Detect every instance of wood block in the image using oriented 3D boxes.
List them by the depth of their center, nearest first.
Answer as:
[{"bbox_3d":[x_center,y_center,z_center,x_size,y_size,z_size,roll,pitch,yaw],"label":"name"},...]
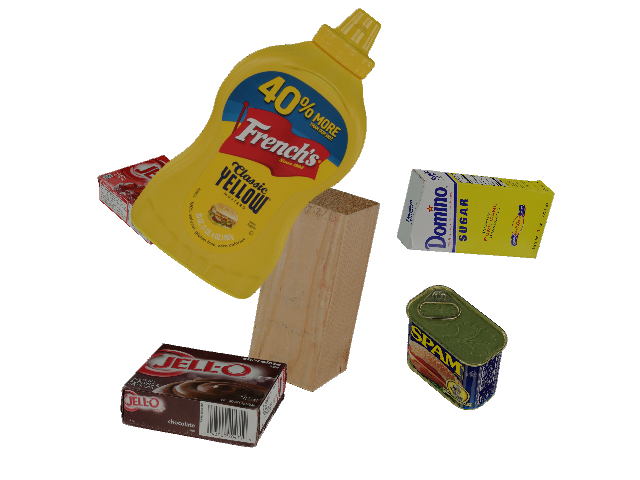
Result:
[{"bbox_3d":[-0.009,0.050,1.199,0.090,0.206,0.090,18,18,22],"label":"wood block"}]

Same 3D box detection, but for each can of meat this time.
[{"bbox_3d":[0.131,0.108,1.052,0.057,0.084,0.102,-33,54,-25],"label":"can of meat"}]

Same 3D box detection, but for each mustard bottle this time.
[{"bbox_3d":[-0.028,-0.063,0.667,0.096,0.192,0.058,37,10,-8],"label":"mustard bottle"}]

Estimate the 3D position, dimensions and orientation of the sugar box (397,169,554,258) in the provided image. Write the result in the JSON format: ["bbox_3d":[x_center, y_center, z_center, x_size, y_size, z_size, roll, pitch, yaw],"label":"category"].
[{"bbox_3d":[0.189,-0.031,1.299,0.176,0.093,0.048,2,23,-20],"label":"sugar box"}]

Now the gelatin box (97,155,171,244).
[{"bbox_3d":[-0.148,-0.039,0.969,0.073,0.030,0.089,-22,44,-35],"label":"gelatin box"}]

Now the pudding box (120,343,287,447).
[{"bbox_3d":[-0.092,0.122,0.859,0.113,0.039,0.090,10,20,10],"label":"pudding box"}]
